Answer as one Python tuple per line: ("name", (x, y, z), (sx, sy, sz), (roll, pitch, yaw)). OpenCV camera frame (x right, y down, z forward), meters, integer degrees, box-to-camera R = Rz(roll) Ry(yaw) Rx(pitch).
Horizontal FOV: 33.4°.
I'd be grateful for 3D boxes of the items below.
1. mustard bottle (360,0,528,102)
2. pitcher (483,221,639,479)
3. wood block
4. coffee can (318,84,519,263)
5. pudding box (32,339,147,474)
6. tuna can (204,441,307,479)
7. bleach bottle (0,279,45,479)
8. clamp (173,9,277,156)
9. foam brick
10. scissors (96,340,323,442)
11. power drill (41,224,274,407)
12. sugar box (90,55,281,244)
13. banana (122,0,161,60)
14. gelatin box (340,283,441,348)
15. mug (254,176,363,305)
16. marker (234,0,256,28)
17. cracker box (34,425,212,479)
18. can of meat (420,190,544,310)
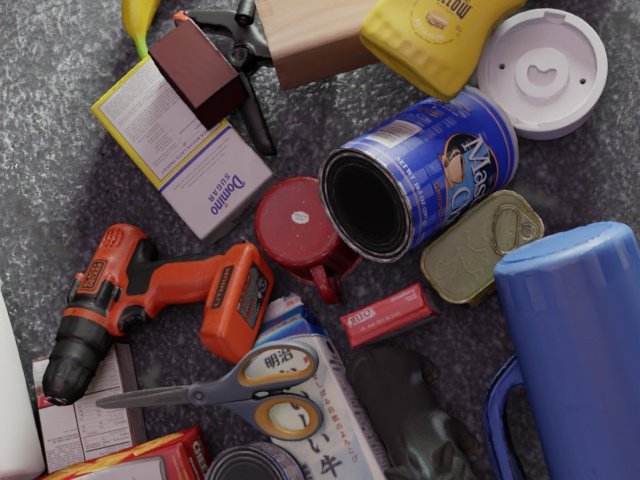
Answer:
("mustard bottle", (0.123, -0.214, 0.862), (0.096, 0.058, 0.191), (36, 88, 4))
("pitcher", (0.209, 0.118, 0.813), (0.149, 0.145, 0.243), (-21, 94, -17))
("wood block", (0.048, -0.214, 0.944), (0.206, 0.091, 0.090), (-17, 78, 0))
("coffee can", (0.083, -0.057, 0.887), (0.140, 0.103, 0.103), (-32, 70, -34))
("pudding box", (-0.214, 0.156, 0.993), (0.090, 0.039, 0.113), (-14, 80, 9))
("tuna can", (-0.052, 0.209, 0.875), (0.086, 0.033, 0.086), (0, 89, 30))
("bleach bottle", (-0.333, 0.115, 1.016), (0.103, 0.068, 0.251), (-29, 68, 29))
("clamp", (-0.062, -0.172, 1.012), (0.120, 0.039, 0.171), (-42, 75, -9))
("foam brick", (-0.110, -0.150, 0.967), (0.051, 0.053, 0.078), (-39, 73, -3))
("scissors", (-0.083, 0.141, 0.884), (0.202, 0.016, 0.096), (-23, 101, 20))
("power drill", (-0.144, 0.066, 0.936), (0.188, 0.057, 0.184), (1, 57, 27))
("sugar box", (-0.127, -0.089, 1.010), (0.093, 0.048, 0.176), (-42, 77, 4))
("banana", (-0.136, -0.271, 1.050), (0.069, 0.037, 0.198), (38, 93, -2))
("gelatin box", (0.061, 0.065, 0.912), (0.073, 0.089, 0.030), (-24, 80, 9))
("mug", (-0.006, 0.001, 0.944), (0.093, 0.081, 0.117), (-17, 77, 11))
("marker", (-0.061, -0.254, 1.016), (0.020, 0.020, 0.121), (5, 65, 15))
("cracker box", (-0.181, 0.275, 0.934), (0.214, 0.072, 0.164), (-20, 91, 10))
("can of meat", (0.141, 0.012, 0.903), (0.102, 0.084, 0.057), (-40, 74, 5))
